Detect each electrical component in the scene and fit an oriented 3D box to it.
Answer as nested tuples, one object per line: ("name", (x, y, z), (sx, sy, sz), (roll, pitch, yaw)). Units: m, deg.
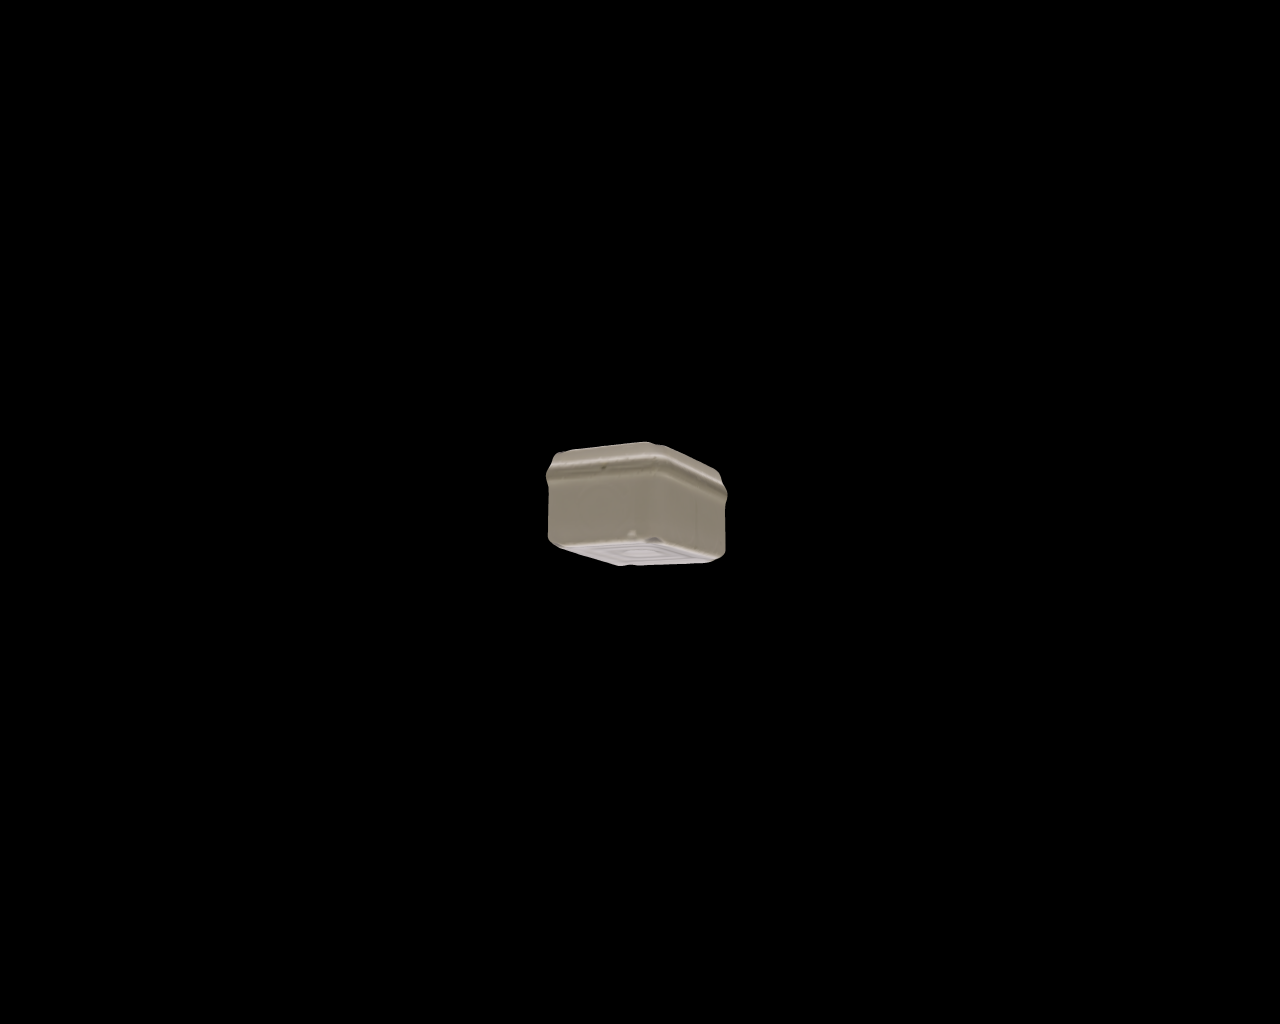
("electrical component", (0.001, -0.003, 0.650), (0.078, 0.057, 0.113), (-4, -10, 23))
